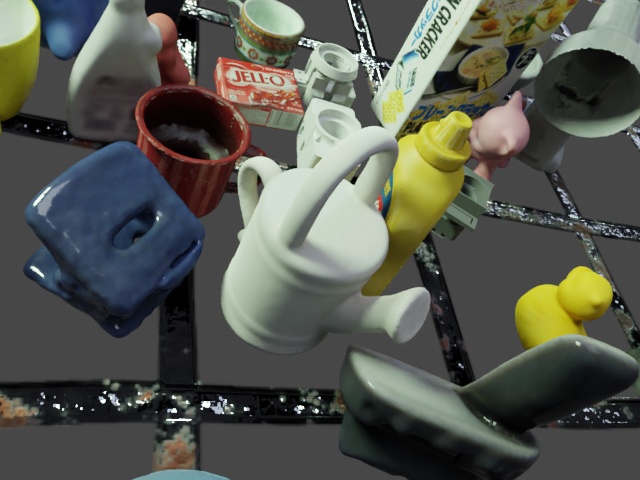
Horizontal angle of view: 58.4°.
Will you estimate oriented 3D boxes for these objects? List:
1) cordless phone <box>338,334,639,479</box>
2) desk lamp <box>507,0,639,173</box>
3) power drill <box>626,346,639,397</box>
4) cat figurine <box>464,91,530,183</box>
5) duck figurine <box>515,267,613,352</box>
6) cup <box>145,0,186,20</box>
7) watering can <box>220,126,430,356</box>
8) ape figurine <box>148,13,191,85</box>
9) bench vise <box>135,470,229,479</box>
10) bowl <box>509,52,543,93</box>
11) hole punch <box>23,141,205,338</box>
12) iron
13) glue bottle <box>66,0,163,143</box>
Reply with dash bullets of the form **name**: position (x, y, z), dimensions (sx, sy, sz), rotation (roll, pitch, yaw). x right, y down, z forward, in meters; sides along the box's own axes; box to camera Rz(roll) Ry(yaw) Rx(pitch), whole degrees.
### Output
- **cordless phone**: position (0.102, 0.096, 0.392), dimensions (0.148, 0.185, 0.094), rotation (22, 47, -10)
- **desk lamp**: position (0.315, -0.189, 0.718), dimensions (0.118, 0.213, 0.203), rotation (32, 46, 1)
- **power drill**: position (0.410, 0.103, 0.529), dimensions (0.229, 0.208, 0.076), rotation (35, 46, 3)
- **cat figurine**: position (0.214, -0.128, 0.682), dimensions (0.067, 0.117, 0.128), rotation (39, 46, 7)
- **duck figurine**: position (0.244, 0.069, 0.556), dimensions (0.077, 0.086, 0.105), rotation (32, 46, 0)
- **cup**: position (-0.175, -0.302, 0.639), dimensions (0.092, 0.095, 0.117), rotation (18, 47, -13)
- **watering can**: position (0.005, 0.001, 0.414), dimensions (0.173, 0.194, 0.101), rotation (32, 46, 0)
- **ape figurine**: position (-0.159, -0.171, 0.541), dimensions (0.078, 0.092, 0.076), rotation (16, 48, -15)
- **bench vise**: position (-0.031, 0.147, 0.257), dimensions (0.208, 0.219, 0.121), rotation (-12, 60, -34)
- **bowl**: position (0.233, -0.264, 0.834), dimensions (0.168, 0.074, 0.167), rotation (14, 48, -16)
- **hole punch**: position (-0.141, -0.003, 0.413), dimensions (0.101, 0.091, 0.109), rotation (34, 46, 2)
- **iron**: position (-0.251, -0.295, 0.561), dimensions (0.119, 0.141, 0.258), rotation (15, 48, -16)
- **glue bottle**: position (-0.162, -0.152, 0.468), dimensions (0.078, 0.173, 0.037), rotation (1, 53, -27)
